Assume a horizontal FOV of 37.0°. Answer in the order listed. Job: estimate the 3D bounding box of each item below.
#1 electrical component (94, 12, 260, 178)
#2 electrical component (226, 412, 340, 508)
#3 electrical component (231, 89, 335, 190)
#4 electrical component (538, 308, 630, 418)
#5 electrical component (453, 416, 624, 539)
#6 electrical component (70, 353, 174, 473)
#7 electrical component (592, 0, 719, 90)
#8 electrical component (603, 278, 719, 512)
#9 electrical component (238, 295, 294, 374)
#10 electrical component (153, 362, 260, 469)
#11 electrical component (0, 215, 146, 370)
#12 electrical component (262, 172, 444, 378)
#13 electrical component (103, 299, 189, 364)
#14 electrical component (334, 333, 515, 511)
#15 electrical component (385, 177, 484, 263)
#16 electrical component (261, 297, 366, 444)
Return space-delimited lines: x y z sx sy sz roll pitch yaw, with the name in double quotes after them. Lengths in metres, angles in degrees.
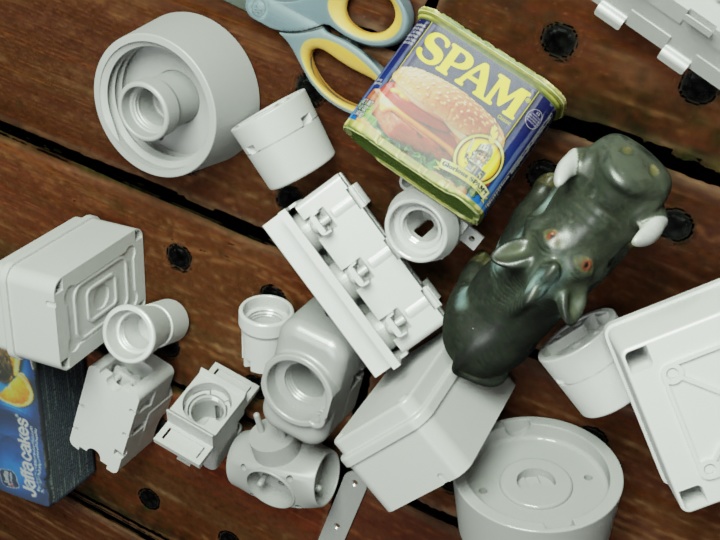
-0.129 -0.115 0.728 0.108 0.060 0.108 12 118 23 "electrical component"
-0.062 0.138 0.815 0.077 0.044 0.079 8 132 25 "electrical component"
-0.049 -0.084 0.703 0.055 0.055 0.047 -21 106 34 "electrical component"
0.146 0.058 0.667 0.055 0.055 0.047 -29 101 35 "electrical component"
0.113 0.153 0.699 0.108 0.108 0.060 13 124 23 "electrical component"
-0.190 0.107 0.868 0.050 0.056 0.089 31 124 12 "electrical component"
0.180 -0.135 0.543 0.121 0.063 0.078 38 166 8 "electrical component"
0.210 0.065 0.610 0.109 0.056 0.108 -23 102 8 "electrical component"
-0.069 0.047 0.786 0.040 0.040 0.046 19 125 20 "electrical component"
-0.117 0.116 0.826 0.042 0.081 0.063 28 145 14 "electrical component"
-0.216 0.014 0.803 0.057 0.113 0.078 13 118 19 "electrical component"
0.000 0.000 0.706 0.063 0.078 0.121 -36 94 6 "electrical component"
-0.159 0.043 0.814 0.044 0.065 0.044 3 98 19 "electrical component"
0.043 0.093 0.702 0.078 0.113 0.057 -36 96 35 "electrical component"
0.046 -0.034 0.675 0.066 0.055 0.048 39 125 6 "electrical component"
-0.032 0.072 0.764 0.054 0.059 0.095 25 122 16 "electrical component"
